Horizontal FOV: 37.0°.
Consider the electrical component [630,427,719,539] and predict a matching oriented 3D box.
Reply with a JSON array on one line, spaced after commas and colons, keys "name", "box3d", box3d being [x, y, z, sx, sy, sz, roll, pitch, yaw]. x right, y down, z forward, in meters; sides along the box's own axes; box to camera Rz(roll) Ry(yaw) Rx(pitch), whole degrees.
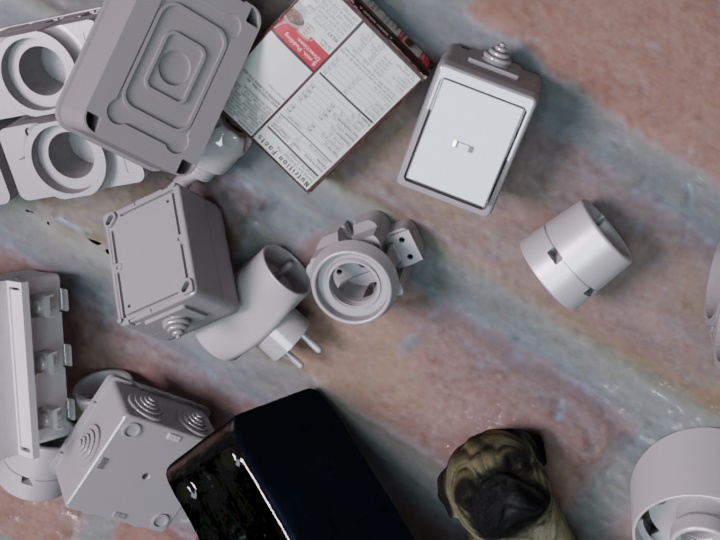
[{"name": "electrical component", "box3d": [0.235, 0.164, 0.736, 0.099, 0.064, 0.099, 10, 129, 12]}]

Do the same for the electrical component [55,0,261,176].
[{"name": "electrical component", "box3d": [-0.120, -0.120, 0.634, 0.078, 0.057, 0.113, 26, 87, -35]}]

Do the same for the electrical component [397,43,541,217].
[{"name": "electrical component", "box3d": [0.067, -0.089, 0.643, 0.062, 0.061, 0.096, 21, 117, 2]}]

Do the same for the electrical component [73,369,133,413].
[{"name": "electrical component", "box3d": [-0.184, 0.112, 0.800, 0.044, 0.044, 0.065, -1, 119, 12]}]

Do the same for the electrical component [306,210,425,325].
[{"name": "electrical component", "box3d": [0.000, 0.000, 0.700, 0.078, 0.057, 0.058, -21, 109, 20]}]

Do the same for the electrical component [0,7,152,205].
[{"name": "electrical component", "box3d": [-0.231, -0.100, 0.701, 0.186, 0.060, 0.105, -8, 112, 15]}]

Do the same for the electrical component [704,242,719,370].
[{"name": "electrical component", "box3d": [0.247, -0.020, 0.612, 0.060, 0.105, 0.186, 9, 116, 7]}]

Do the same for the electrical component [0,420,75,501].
[{"name": "electrical component", "box3d": [-0.243, 0.140, 0.817, 0.055, 0.055, 0.047, 22, 113, 1]}]

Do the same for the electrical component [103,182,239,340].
[{"name": "electrical component", "box3d": [-0.120, 0.003, 0.705, 0.062, 0.061, 0.096, -23, 65, 20]}]

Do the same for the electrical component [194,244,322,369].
[{"name": "electrical component", "box3d": [-0.061, 0.035, 0.736, 0.079, 0.044, 0.077, 44, 115, -10]}]

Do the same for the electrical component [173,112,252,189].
[{"name": "electrical component", "box3d": [-0.100, -0.075, 0.699, 0.035, 0.035, 0.061, 43, 118, -9]}]

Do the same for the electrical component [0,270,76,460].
[{"name": "electrical component", "box3d": [-0.243, 0.063, 0.756, 0.079, 0.063, 0.121, 6, 101, 39]}]

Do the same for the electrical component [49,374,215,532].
[{"name": "electrical component", "box3d": [-0.158, 0.133, 0.768, 0.100, 0.048, 0.099, 26, 104, -36]}]

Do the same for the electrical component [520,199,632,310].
[{"name": "electrical component", "box3d": [0.135, -0.011, 0.669, 0.047, 0.055, 0.055, -40, 101, 21]}]
